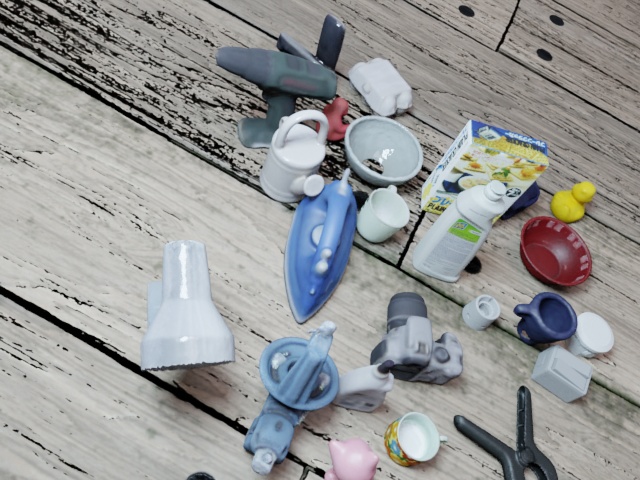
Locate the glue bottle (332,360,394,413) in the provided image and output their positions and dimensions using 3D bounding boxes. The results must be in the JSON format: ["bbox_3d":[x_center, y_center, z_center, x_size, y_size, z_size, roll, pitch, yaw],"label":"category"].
[{"bbox_3d":[0.074,0.212,0.850,0.078,0.173,0.037,16,55,-8],"label":"glue bottle"}]

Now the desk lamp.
[{"bbox_3d":[-0.192,0.107,0.799,0.118,0.213,0.203,-1,60,-19],"label":"desk lamp"}]

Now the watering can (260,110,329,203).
[{"bbox_3d":[-0.037,-0.154,1.027,0.101,0.194,0.172,-31,73,-31],"label":"watering can"}]

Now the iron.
[{"bbox_3d":[0.009,0.003,0.977,0.119,0.141,0.258,18,55,-8],"label":"iron"}]

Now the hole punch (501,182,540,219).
[{"bbox_3d":[0.416,-0.113,1.221,0.109,0.091,0.101,-28,71,-31],"label":"hole punch"}]

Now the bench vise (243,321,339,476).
[{"bbox_3d":[-0.025,0.212,0.787,0.122,0.219,0.207,10,57,-12],"label":"bench vise"}]

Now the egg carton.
[{"bbox_3d":[0.133,-0.338,1.275,0.107,0.069,0.150,-25,70,-30],"label":"egg carton"}]

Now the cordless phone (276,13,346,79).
[{"bbox_3d":[-0.014,-0.414,1.201,0.147,0.185,0.094,39,55,7],"label":"cordless phone"}]

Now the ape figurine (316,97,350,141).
[{"bbox_3d":[0.033,-0.253,1.174,0.076,0.092,0.077,-14,65,-26],"label":"ape figurine"}]

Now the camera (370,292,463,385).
[{"bbox_3d":[0.165,0.158,0.959,0.143,0.100,0.137,13,56,-11],"label":"camera"}]

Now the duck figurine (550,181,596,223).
[{"bbox_3d":[0.565,-0.092,1.262,0.105,0.086,0.077,-34,74,-32],"label":"duck figurine"}]

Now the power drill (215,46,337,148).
[{"bbox_3d":[-0.091,-0.264,1.067,0.230,0.208,0.075,-2,60,-20],"label":"power drill"}]

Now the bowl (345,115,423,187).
[{"bbox_3d":[0.120,-0.168,1.162,0.168,0.074,0.167,9,57,-14],"label":"bowl"}]

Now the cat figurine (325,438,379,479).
[{"bbox_3d":[0.057,0.334,0.803,0.067,0.117,0.127,-23,69,-29],"label":"cat figurine"}]

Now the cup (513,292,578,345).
[{"bbox_3d":[0.392,0.151,1.046,0.118,0.095,0.091,13,56,-11],"label":"cup"}]
